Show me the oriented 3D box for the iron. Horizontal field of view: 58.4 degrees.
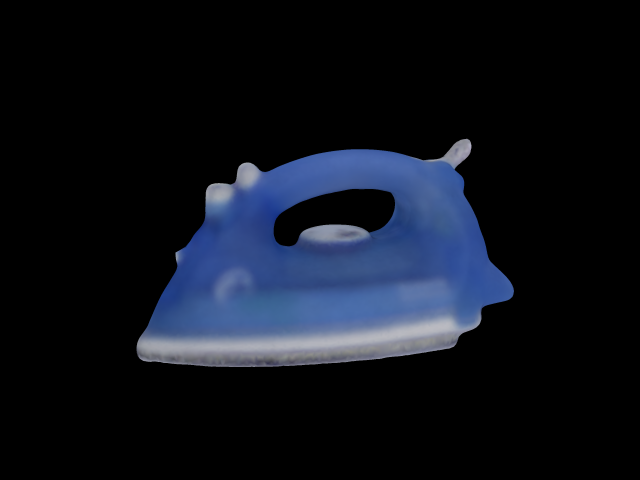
[{"bbox_3d":[0.004,0.001,0.400,0.259,0.141,0.118,-4,11,-20],"label":"iron"}]
